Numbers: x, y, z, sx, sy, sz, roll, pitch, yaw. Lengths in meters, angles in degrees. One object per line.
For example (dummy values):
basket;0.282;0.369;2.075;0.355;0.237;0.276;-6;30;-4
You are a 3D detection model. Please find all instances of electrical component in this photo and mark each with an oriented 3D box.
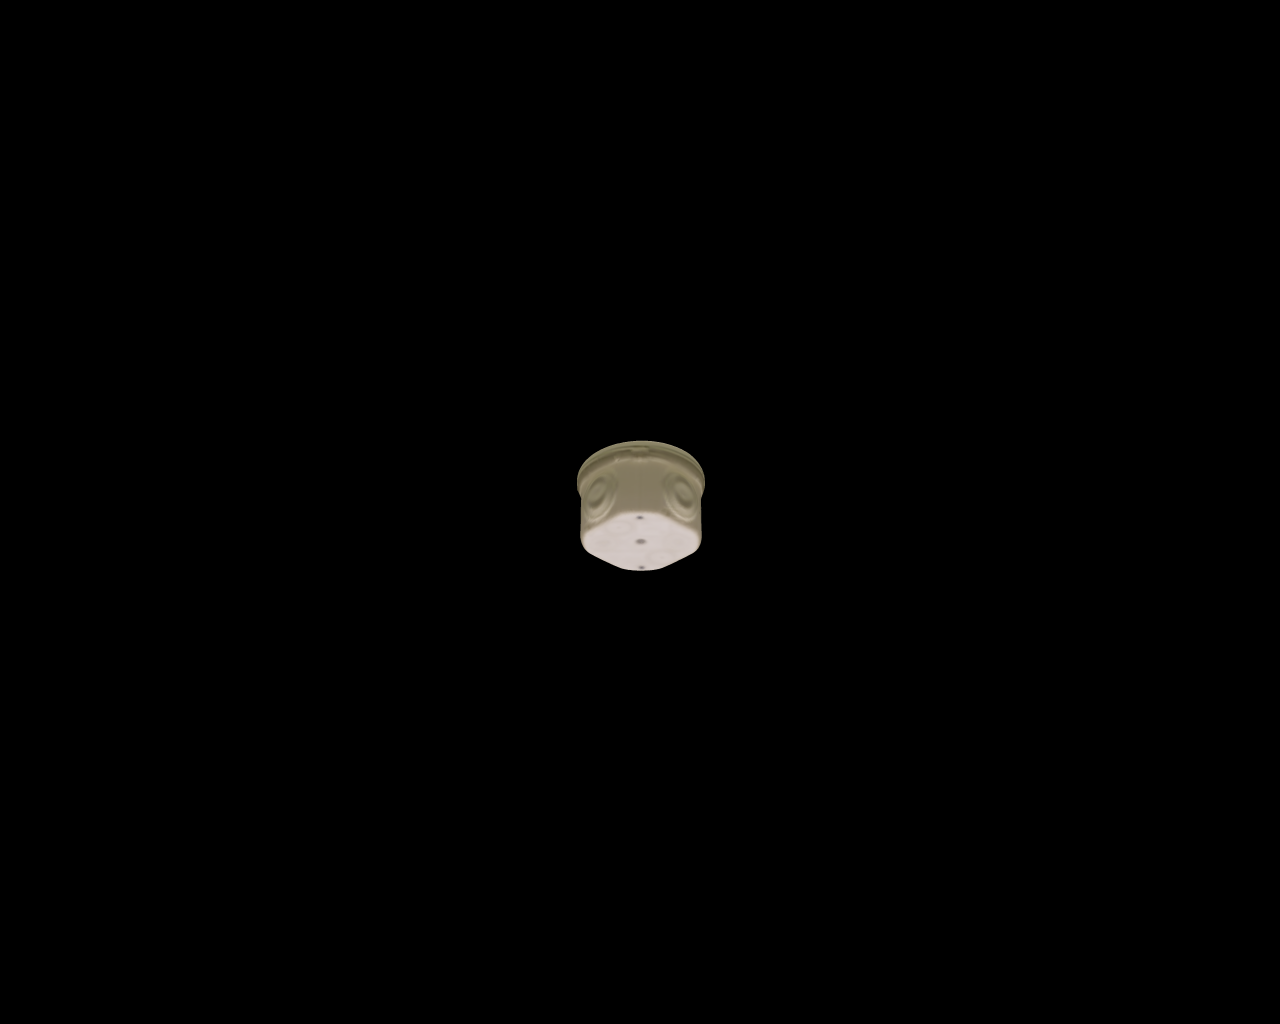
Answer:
electrical component;0.001;-0.003;0.650;0.080;0.051;0.080;0;-33;0
